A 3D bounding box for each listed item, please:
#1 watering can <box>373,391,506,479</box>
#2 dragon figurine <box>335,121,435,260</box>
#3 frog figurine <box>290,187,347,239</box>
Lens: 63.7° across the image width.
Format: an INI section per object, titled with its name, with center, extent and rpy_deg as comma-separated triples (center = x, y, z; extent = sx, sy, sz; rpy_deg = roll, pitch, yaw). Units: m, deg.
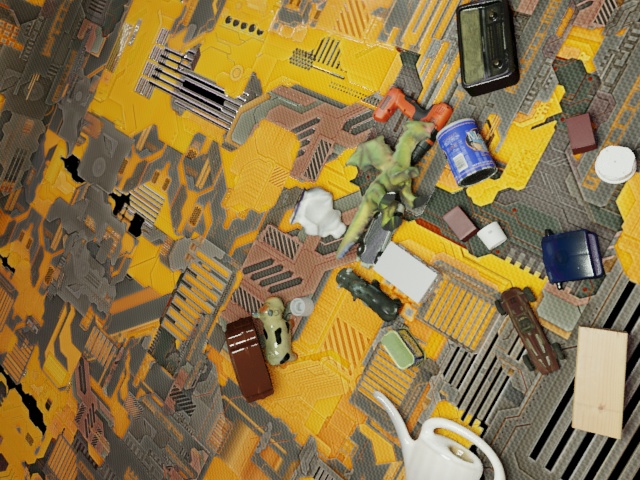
[watering can]
center = 0.253, 0.519, 1.217
extent = 0.350, 0.103, 0.224
rpy_deg = 21, 94, 30
[dragon figurine]
center = 0.145, -0.156, 1.351
extent = 0.406, 0.121, 0.248
rpy_deg = -40, 48, 18
[frog figurine]
center = 0.004, -0.074, 1.474
extent = 0.159, 0.122, 0.138
rpy_deg = 23, 86, -5
